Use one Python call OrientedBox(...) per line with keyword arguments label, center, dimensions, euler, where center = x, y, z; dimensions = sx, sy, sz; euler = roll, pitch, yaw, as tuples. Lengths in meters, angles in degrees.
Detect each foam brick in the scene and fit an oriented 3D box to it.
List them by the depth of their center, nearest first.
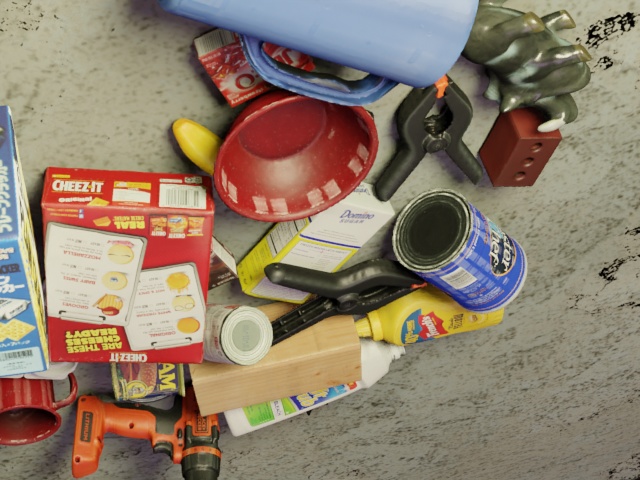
OrientedBox(label="foam brick", center=(0.213, -0.101, 1.141), dimensions=(0.053, 0.051, 0.078), euler=(-1, 141, -20))

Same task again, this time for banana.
OrientedBox(label="banana", center=(-0.063, -0.081, 1.077), dimensions=(0.197, 0.037, 0.070), euler=(4, 117, -29))

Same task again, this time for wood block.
OrientedBox(label="wood block", center=(-0.059, 0.139, 1.320), dimensions=(0.206, 0.091, 0.090), euler=(-12, 144, -6))

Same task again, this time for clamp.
OrientedBox(label="clamp", center=(0.108, -0.103, 1.108), dimensions=(0.120, 0.039, 0.171), euler=(-21, 139, -5))
OrientedBox(label="clamp", center=(0.022, 0.056, 1.218), dimensions=(0.209, 0.036, 0.164), euler=(-14, 150, -10))

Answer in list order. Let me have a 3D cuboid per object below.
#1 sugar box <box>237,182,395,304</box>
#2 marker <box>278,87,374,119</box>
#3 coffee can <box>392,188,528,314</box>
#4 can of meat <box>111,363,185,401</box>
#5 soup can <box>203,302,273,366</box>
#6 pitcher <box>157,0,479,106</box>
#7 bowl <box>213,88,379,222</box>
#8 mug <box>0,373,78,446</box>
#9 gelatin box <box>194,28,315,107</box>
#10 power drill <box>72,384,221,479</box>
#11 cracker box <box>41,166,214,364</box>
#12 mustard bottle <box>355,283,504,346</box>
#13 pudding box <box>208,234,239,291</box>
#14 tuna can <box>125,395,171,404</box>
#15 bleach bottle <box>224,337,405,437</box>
OrientedBox(label="sugar box", center=(-0.008, 0.001, 1.195), dimensions=(0.093, 0.048, 0.176), euler=(12, 133, -40))
OrientedBox(label="marker", center=(0.009, -0.136, 1.043), dimensions=(0.120, 0.020, 0.020), euler=(20, 131, -39))
OrientedBox(label="coffee can", center=(0.163, 0.014, 1.231), dimensions=(0.103, 0.103, 0.140), euler=(-33, 141, 21))
OrientedBox(label="can of meat", center=(-0.207, 0.139, 1.269), dimensions=(0.084, 0.057, 0.102), euler=(-5, 113, -10))
OrientedBox(label="soup can", center=(-0.107, 0.106, 1.209), dimensions=(0.068, 0.068, 0.102), euler=(10, 173, -32))
OrientedBox(label="pitcher", center=(-0.008, -0.201, 0.859), dimensions=(0.242, 0.149, 0.145), euler=(9, 177, -25))
OrientedBox(label="bowl", center=(-0.029, -0.091, 1.013), dimensions=(0.162, 0.055, 0.162), euler=(-13, 140, -12))
OrientedBox(label="mug", center=(-0.348, 0.184, 1.274), dimensions=(0.117, 0.081, 0.093), euler=(-16, 144, -1))
OrientedBox(label="gelatin box", center=(-0.058, -0.167, 0.965), dimensions=(0.089, 0.030, 0.073), euler=(-23, 144, 9))
OrientedBox(label="power drill", center=(-0.220, 0.267, 1.365), dimensions=(0.187, 0.184, 0.057), euler=(3, 140, -10))
OrientedBox(label="cracker box", center=(-0.196, 0.030, 1.092), dimensions=(0.164, 0.072, 0.214), euler=(2, 130, -8))
OrientedBox(label="mustard bottle", center=(0.136, 0.092, 1.362), dimensions=(0.191, 0.058, 0.096), euler=(-13, 144, -4))
OrientedBox(label="pudding box", center=(-0.161, 0.029, 1.177), dimensions=(0.113, 0.039, 0.090), euler=(-26, 142, 11))
OrientedBox(label="tuna can", center=(-0.217, 0.171, 1.349), dimensions=(0.086, 0.034, 0.086), euler=(-11, 143, -9))
OrientedBox(label="bleach bottle", center=(-0.011, 0.173, 1.405), dimensions=(0.250, 0.068, 0.102), euler=(-19, 124, -5))
